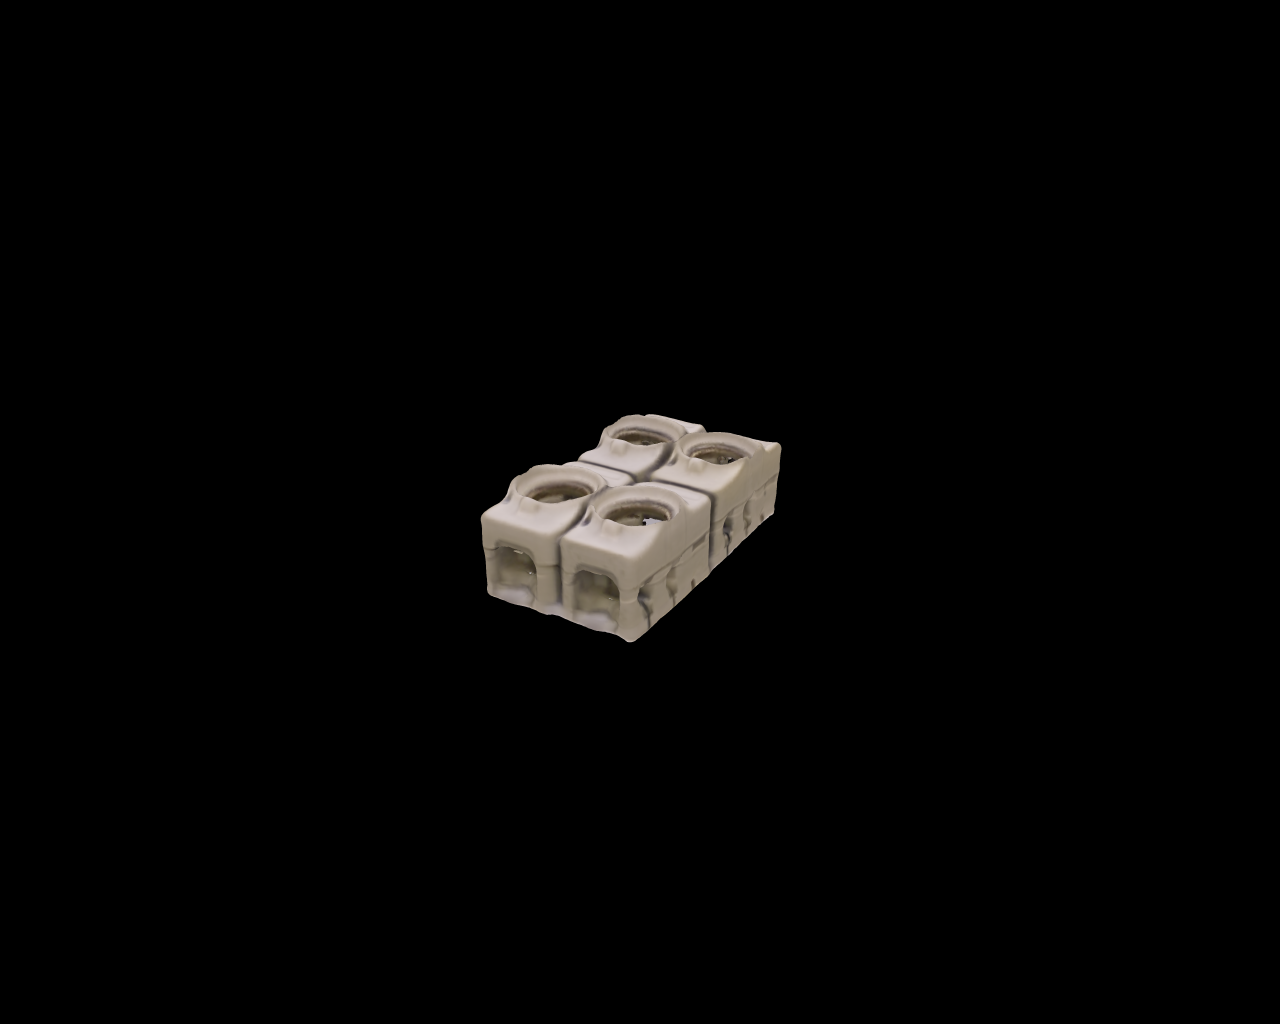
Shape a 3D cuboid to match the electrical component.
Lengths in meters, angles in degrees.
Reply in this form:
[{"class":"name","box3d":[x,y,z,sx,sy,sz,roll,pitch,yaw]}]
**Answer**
[{"class":"electrical component","box3d":[0.001,-0.003,0.650,0.105,0.060,0.186,16,31,28]}]
